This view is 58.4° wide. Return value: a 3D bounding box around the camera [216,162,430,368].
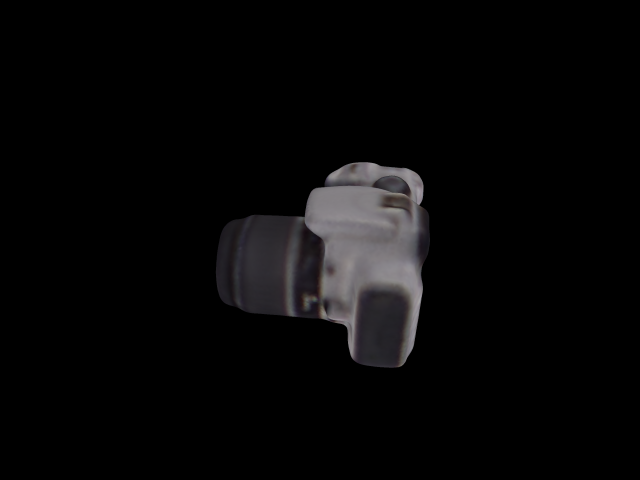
[{"bbox_3d":[0.004,0.001,0.400,0.136,0.101,0.143,4,39,5],"label":"camera"}]
